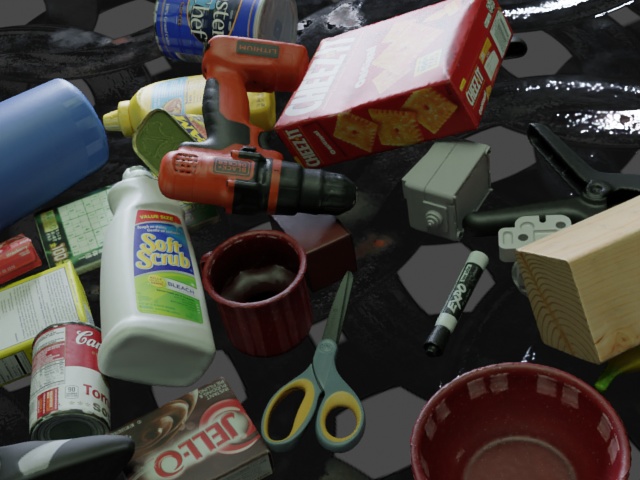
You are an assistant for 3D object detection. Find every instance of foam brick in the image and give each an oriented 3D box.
[{"bbox_3d":[-0.007,0.001,1.016,0.051,0.053,0.078,-26,45,-14],"label":"foam brick"}]

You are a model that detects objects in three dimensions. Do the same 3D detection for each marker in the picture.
[{"bbox_3d":[0.122,0.058,0.955,0.020,0.020,0.121,14,50,24],"label":"marker"}]

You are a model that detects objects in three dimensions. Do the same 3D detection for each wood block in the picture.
[{"bbox_3d":[0.281,0.015,0.885,0.206,0.091,0.090,-23,12,-14],"label":"wood block"}]

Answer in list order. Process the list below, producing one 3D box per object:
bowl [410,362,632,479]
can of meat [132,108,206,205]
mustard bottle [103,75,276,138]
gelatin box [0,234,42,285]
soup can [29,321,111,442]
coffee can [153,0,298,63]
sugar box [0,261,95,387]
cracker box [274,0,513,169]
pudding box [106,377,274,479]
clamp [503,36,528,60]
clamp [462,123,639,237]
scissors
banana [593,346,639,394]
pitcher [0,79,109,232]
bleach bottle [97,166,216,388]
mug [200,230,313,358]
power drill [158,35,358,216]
[{"bbox_3d":[0.151,0.172,0.808,0.162,0.055,0.162,-6,45,6],"label":"bowl"},{"bbox_3d":[-0.127,-0.085,1.087,0.102,0.057,0.083,45,21,17],"label":"can of meat"},{"bbox_3d":[-0.147,-0.146,1.189,0.191,0.058,0.096,-8,43,4],"label":"mustard bottle"},{"bbox_3d":[-0.317,0.023,1.048,0.073,0.030,0.089,-26,13,-16],"label":"gelatin box"},{"bbox_3d":[-0.216,0.129,0.923,0.068,0.068,0.102,-13,45,-1],"label":"soup can"},{"bbox_3d":[-0.110,-0.256,1.260,0.140,0.103,0.102,11,49,23],"label":"coffee can"},{"bbox_3d":[-0.302,0.092,0.996,0.176,0.048,0.093,-23,43,-6],"label":"sugar box"},{"bbox_3d":[0.075,-0.166,1.100,0.214,0.072,0.164,-10,39,35],"label":"cracker box"},{"bbox_3d":[-0.106,0.175,0.874,0.113,0.039,0.090,-26,47,-14],"label":"pudding box"},{"bbox_3d":[0.143,-0.205,1.197,0.120,0.039,0.172,-38,50,-21],"label":"clamp"},{"bbox_3d":[0.259,-0.043,1.012,0.210,0.036,0.164,13,50,22],"label":"clamp"},{"bbox_3d":[0.020,0.109,0.929,0.096,0.016,0.201,17,51,25],"label":"scissors"},{"bbox_3d":[0.322,0.096,0.864,0.198,0.037,0.069,-1,65,14],"label":"banana"},{"bbox_3d":[-0.353,-0.071,1.124,0.242,0.145,0.149,-33,60,-25],"label":"pitcher"},{"bbox_3d":[-0.165,0.019,0.998,0.102,0.068,0.251,16,37,-31],"label":"bleach bottle"},{"bbox_3d":[-0.061,0.047,0.960,0.117,0.081,0.093,21,53,29],"label":"mug"},{"bbox_3d":[-0.053,-0.107,1.020,0.184,0.057,0.187,7,55,-5],"label":"power drill"}]
